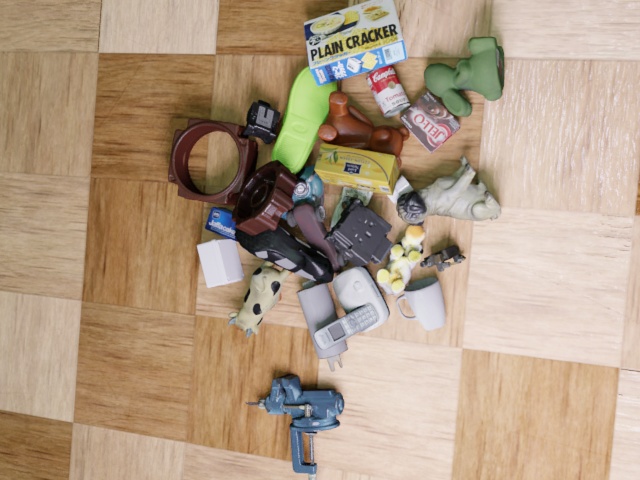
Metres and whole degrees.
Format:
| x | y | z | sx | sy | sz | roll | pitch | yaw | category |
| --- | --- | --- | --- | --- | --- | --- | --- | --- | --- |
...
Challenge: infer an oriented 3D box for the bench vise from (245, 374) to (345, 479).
| x | y | z | sx | sy | sz | roll | pitch | yaw | category |
| --- | --- | --- | --- | --- | --- | --- | --- | --- | --- |
| -0.047 | 0.442 | 1.265 | 0.224 | 0.129 | 0.240 | -5 | 82 | 11 | bench vise |

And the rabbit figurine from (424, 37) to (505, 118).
| x | y | z | sx | sy | sz | roll | pitch | yaw | category |
| --- | --- | --- | --- | --- | --- | --- | --- | --- | --- |
| 0.319 | -0.355 | 1.199 | 0.170 | 0.121 | 0.159 | -2 | 97 | 30 | rabbit figurine |

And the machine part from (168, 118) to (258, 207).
| x | y | z | sx | sy | sz | roll | pitch | yaw | category |
| --- | --- | --- | --- | --- | --- | --- | --- | --- | --- |
| -0.264 | -0.191 | 1.324 | 0.201 | 0.087 | 0.201 | 10 | 94 | 11 | machine part |

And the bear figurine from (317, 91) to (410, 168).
| x | y | z | sx | sy | sz | roll | pitch | yaw | category |
| --- | --- | --- | --- | --- | --- | --- | --- | --- | --- |
| 0.103 | -0.240 | 1.215 | 0.196 | 0.132 | 0.120 | 20 | 84 | 8 | bear figurine |

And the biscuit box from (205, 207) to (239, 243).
| x | y | z | sx | sy | sz | roll | pitch | yaw | category |
| --- | --- | --- | --- | --- | --- | --- | --- | --- | --- |
| -0.178 | -0.020 | 1.319 | 0.203 | 0.059 | 0.062 | 21 | 95 | 11 | biscuit box |

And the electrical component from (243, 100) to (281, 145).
| x | y | z | sx | sy | sz | roll | pitch | yaw | category |
| --- | --- | --- | --- | --- | --- | --- | --- | --- | --- |
| -0.136 | -0.294 | 1.287 | 0.075 | 0.048 | 0.119 | 22 | 60 | -19 | electrical component |

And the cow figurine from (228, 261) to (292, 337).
| x | y | z | sx | sy | sz | roll | pitch | yaw | category |
| --- | --- | --- | --- | --- | --- | --- | --- | --- | --- |
| -0.146 | 0.145 | 1.277 | 0.086 | 0.127 | 0.194 | 34 | 127 | 12 | cow figurine |

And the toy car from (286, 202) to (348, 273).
| x | y | z | sx | sy | sz | roll | pitch | yaw | category |
| --- | --- | --- | --- | --- | --- | --- | --- | --- | --- |
| -0.003 | -0.004 | 1.249 | 0.089 | 0.053 | 0.201 | -13 | 124 | 26 | toy car |

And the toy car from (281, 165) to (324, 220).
| x | y | z | sx | sy | sz | roll | pitch | yaw | category |
| --- | --- | --- | --- | --- | --- | --- | --- | --- | --- |
| -0.045 | -0.094 | 1.271 | 0.161 | 0.109 | 0.103 | -40 | 104 | 20 | toy car |

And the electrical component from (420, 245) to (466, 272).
| x | y | z | sx | sy | sz | roll | pitch | yaw | category |
| --- | --- | --- | --- | --- | --- | --- | --- | --- | --- |
| 0.280 | 0.044 | 1.206 | 0.078 | 0.102 | 0.045 | -31 | 80 | 36 | electrical component |

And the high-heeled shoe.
| x | y | z | sx | sy | sz | roll | pitch | yaw | category |
| --- | --- | --- | --- | --- | --- | --- | --- | --- | --- |
| -0.080 | 0.033 | 1.251 | 0.249 | 0.145 | 0.086 | 18 | 72 | 38 | high-heeled shoe |

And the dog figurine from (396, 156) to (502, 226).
| x | y | z | sx | sy | sz | roll | pitch | yaw | category |
| --- | --- | --- | --- | --- | --- | --- | --- | --- | --- |
| 0.286 | -0.070 | 1.199 | 0.190 | 0.121 | 0.172 | -37 | 92 | 18 | dog figurine |

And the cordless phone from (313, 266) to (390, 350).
| x | y | z | sx | sy | sz | roll | pitch | yaw | category |
| --- | --- | --- | --- | --- | --- | --- | --- | --- | --- |
| 0.052 | 0.156 | 1.224 | 0.184 | 0.088 | 0.146 | -27 | 85 | -13 | cordless phone |

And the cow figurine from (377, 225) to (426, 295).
| x | y | z | sx | sy | sz | roll | pitch | yaw | category |
| --- | --- | --- | --- | --- | --- | --- | --- | --- | --- |
| 0.193 | 0.048 | 1.232 | 0.068 | 0.098 | 0.167 | 28 | 77 | 15 | cow figurine |

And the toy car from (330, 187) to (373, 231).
| x | y | z | sx | sy | sz | roll | pitch | yaw | category |
| --- | --- | --- | --- | --- | --- | --- | --- | --- | --- |
| 0.082 | -0.094 | 1.264 | 0.074 | 0.056 | 0.201 | 19 | 95 | 12 | toy car |

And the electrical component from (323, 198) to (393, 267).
| x | y | z | sx | sy | sz | roll | pitch | yaw | category |
| --- | --- | --- | --- | --- | --- | --- | --- | --- | --- |
| 0.094 | -0.009 | 1.197 | 0.134 | 0.058 | 0.115 | 38 | 71 | -10 | electrical component |

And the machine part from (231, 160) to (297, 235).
| x | y | z | sx | sy | sz | roll | pitch | yaw | category |
| --- | --- | --- | --- | --- | --- | --- | --- | --- | --- |
| -0.125 | -0.094 | 1.212 | 0.056 | 0.180 | 0.179 | 34 | 100 | -33 | machine part |

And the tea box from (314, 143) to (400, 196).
| x | y | z | sx | sy | sz | roll | pitch | yaw | category |
| --- | --- | --- | --- | --- | --- | --- | --- | --- | --- |
| 0.083 | -0.155 | 1.188 | 0.170 | 0.098 | 0.068 | 14 | 81 | 16 | tea box |

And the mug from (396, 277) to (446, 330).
| x | y | z | sx | sy | sz | roll | pitch | yaw | category |
| --- | --- | --- | --- | --- | --- | --- | --- | --- | --- |
| 0.235 | 0.152 | 1.222 | 0.110 | 0.081 | 0.107 | -22 | 96 | 8 | mug |

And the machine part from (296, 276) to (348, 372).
| x | y | z | sx | sy | sz | roll | pitch | yaw | category |
| --- | --- | --- | --- | --- | --- | --- | --- | --- | --- |
| 0.006 | 0.190 | 1.273 | 0.079 | 0.079 | 0.243 | -19 | 85 | 12 | machine part |
